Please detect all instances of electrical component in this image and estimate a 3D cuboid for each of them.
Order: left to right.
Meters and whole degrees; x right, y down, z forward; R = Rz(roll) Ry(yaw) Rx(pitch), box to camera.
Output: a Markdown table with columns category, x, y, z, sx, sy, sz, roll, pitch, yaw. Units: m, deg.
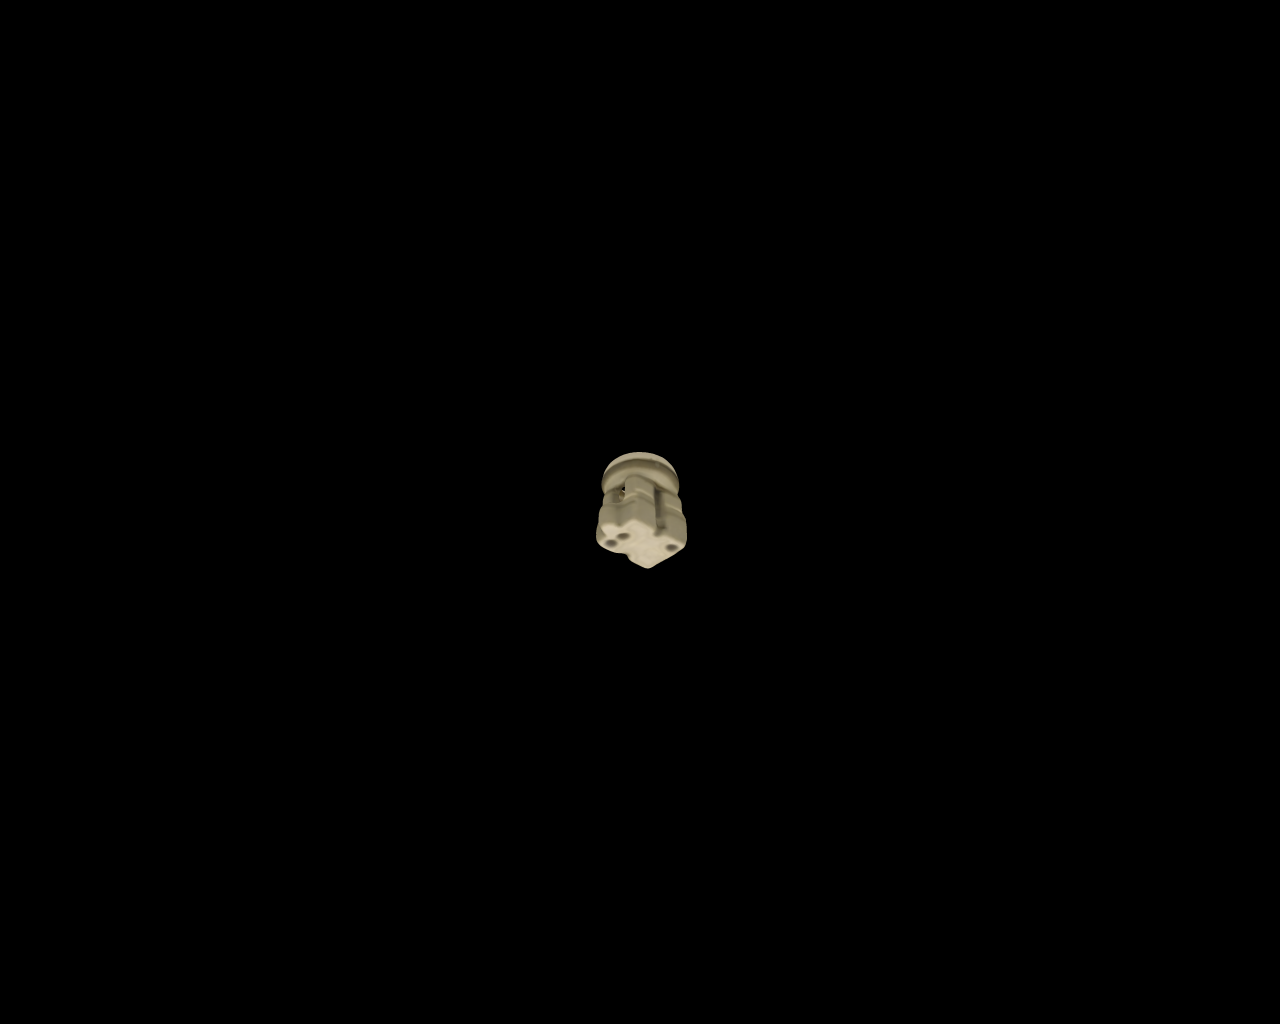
| category | x | y | z | sx | sy | sz | roll | pitch | yaw |
| --- | --- | --- | --- | --- | --- | --- | --- | --- | --- |
| electrical component | 0.001 | -0.003 | 0.650 | 0.066 | 0.055 | 0.048 | 29 | -46 | -33 |
